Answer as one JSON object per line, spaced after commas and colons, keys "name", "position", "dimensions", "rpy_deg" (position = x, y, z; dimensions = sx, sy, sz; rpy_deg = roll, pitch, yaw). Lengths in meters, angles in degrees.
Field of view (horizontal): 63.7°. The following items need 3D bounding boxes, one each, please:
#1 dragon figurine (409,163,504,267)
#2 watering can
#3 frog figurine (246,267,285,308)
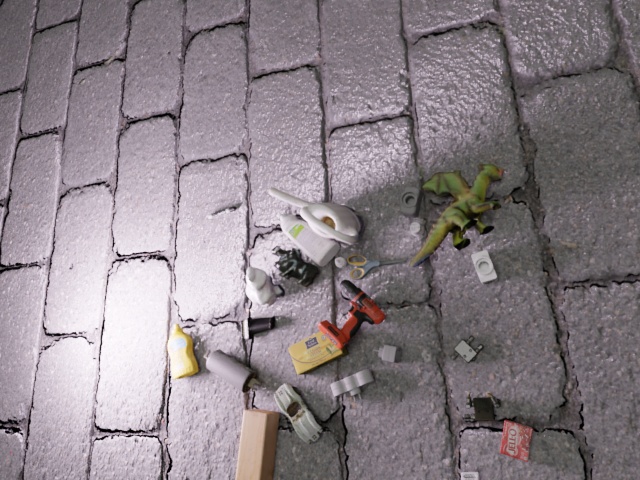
{"name": "dragon figurine", "position": [0.410, -0.106, 1.623], "dimensions": [0.409, 0.120, 0.248], "rpy_deg": [-30, 56, 5]}
{"name": "watering can", "position": [0.005, -0.086, 1.716], "dimensions": [0.351, 0.225, 0.103], "rpy_deg": [35, 109, 27]}
{"name": "frog figurine", "position": [-0.212, 0.161, 1.759], "dimensions": [0.122, 0.158, 0.140], "rpy_deg": [-35, 65, 12]}
